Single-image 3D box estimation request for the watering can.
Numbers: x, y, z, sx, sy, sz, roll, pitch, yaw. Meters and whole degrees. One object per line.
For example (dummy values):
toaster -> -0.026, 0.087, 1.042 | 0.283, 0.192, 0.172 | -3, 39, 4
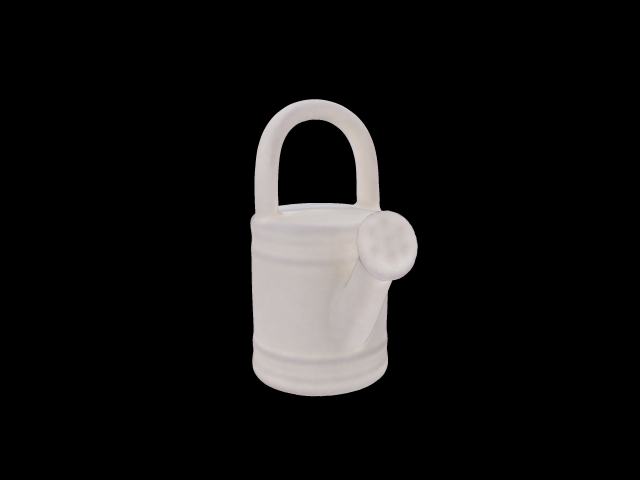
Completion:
watering can -> 0.006, 0.001, 0.401 | 0.172, 0.194, 0.101 | 11, 17, 41
